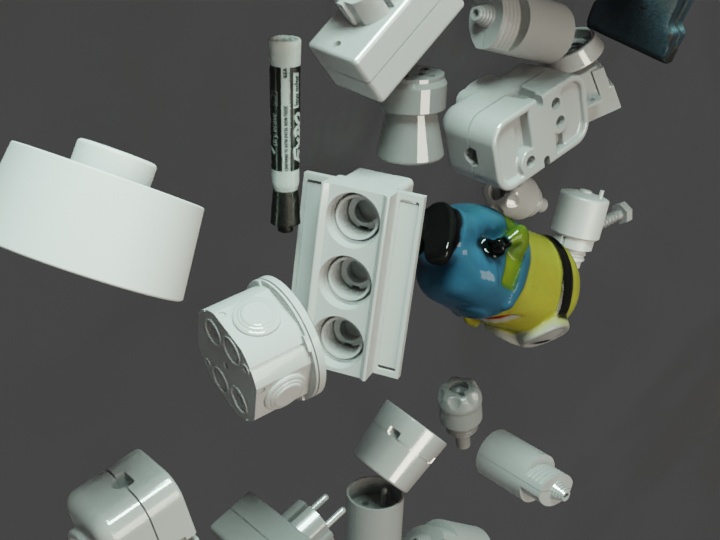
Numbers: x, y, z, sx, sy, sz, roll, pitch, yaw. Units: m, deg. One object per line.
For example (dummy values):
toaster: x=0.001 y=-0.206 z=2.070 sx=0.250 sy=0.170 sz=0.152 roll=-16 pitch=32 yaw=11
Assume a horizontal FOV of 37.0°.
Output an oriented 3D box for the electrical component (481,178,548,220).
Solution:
electrical component: x=0.120 y=-0.054 z=0.807 sx=0.061 sy=0.035 sz=0.035 roll=12 pitch=101 yaw=-48

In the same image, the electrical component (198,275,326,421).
electrical component: x=-0.060 y=0.048 z=0.653 sx=0.051 sy=0.080 sz=0.080 roll=-25 pitch=125 yaw=-27

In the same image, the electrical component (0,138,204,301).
electrical component: x=-0.130 y=-0.030 z=0.533 sx=0.108 sy=0.108 sz=0.060 roll=20 pitch=89 yaw=-46

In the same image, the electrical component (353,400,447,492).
electrical component: x=0.028 y=0.131 z=0.795 sx=0.047 sy=0.055 sz=0.055 roll=-53 pitch=136 yaw=-5

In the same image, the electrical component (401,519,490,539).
electrical component: x=0.069 y=0.228 z=0.887 sx=0.081 sy=0.043 sz=0.043 roll=24 pitch=92 yaw=-46

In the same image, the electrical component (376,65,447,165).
electrical component: x=0.033 y=-0.100 z=0.694 sx=0.045 sy=0.045 sz=0.055 roll=-19 pitch=121 yaw=-36

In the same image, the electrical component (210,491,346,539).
electrical component: x=-0.043 y=0.182 z=0.729 sx=0.076 sy=0.083 sz=0.047 roll=-39 pitch=132 yaw=-23

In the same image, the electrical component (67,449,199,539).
electrical component: x=-0.137 y=0.166 z=0.654 sx=0.059 sy=0.054 sz=0.095 roll=-33 pitch=129 yaw=-28

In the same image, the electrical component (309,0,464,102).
electrical component: x=0.008 y=-0.159 z=0.642 sx=0.083 sy=0.047 sz=0.075 roll=-51 pitch=136 yaw=-9

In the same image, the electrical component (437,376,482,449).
electrical component: x=0.080 y=0.116 z=0.850 sx=0.035 sy=0.035 sz=0.061 roll=-30 pitch=130 yaw=-30

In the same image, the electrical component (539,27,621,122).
electrical component: x=0.160 y=-0.143 z=0.788 sx=0.048 sy=0.066 sz=0.055 roll=-24 pitch=123 yaw=8

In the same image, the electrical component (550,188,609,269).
electrical component: x=0.172 y=-0.030 z=0.863 sx=0.040 sy=0.040 sz=0.078 roll=-2 pitch=110 yaw=-43

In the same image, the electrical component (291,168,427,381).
electrical component: x=0.000 y=0.000 z=0.692 sx=0.063 sy=0.079 sz=0.121 roll=-40 pitch=141 yaw=-64

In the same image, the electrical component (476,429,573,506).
electrical component: x=0.141 y=0.170 z=0.900 sx=0.043 sy=0.081 sz=0.043 roll=-20 pitch=122 yaw=-36

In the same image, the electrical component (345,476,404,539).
electrical component: x=0.010 y=0.203 z=0.819 sx=0.043 sy=0.043 sz=0.081 roll=-18 pitch=121 yaw=-37

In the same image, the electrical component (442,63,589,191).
electrical component: x=0.106 y=-0.103 z=0.752 sx=0.095 sy=0.059 sz=0.053 roll=-34 pitch=129 yaw=-27

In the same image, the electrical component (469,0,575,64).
electrical component: x=0.105 y=-0.167 z=0.731 sx=0.081 sy=0.043 sz=0.043 roll=0 pitch=109 yaw=-43
